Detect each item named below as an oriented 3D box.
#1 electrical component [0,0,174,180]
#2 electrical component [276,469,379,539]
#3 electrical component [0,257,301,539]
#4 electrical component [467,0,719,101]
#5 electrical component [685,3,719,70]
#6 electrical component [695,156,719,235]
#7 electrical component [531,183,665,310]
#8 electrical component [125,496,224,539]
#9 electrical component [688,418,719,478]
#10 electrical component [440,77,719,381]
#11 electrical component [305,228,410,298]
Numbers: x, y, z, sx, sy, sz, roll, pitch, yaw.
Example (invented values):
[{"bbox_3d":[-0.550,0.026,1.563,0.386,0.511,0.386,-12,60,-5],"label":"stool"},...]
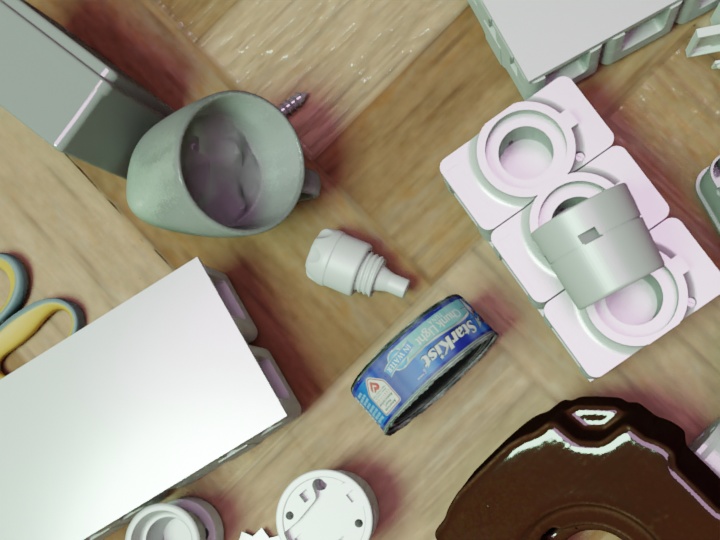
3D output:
[{"bbox_3d":[-0.182,-0.112,0.653,0.109,0.109,0.056,37,92,11],"label":"electrical component"},{"bbox_3d":[-0.017,0.142,0.625,0.055,0.047,0.055,-1,83,9],"label":"electrical component"},{"bbox_3d":[-0.142,0.089,0.645,0.186,0.060,0.105,-31,79,4],"label":"electrical component"},{"bbox_3d":[0.144,-0.175,0.632,0.150,0.062,0.089,-28,80,4],"label":"electrical component"},{"bbox_3d":[0.235,-0.126,0.622,0.081,0.042,0.063,-10,83,8],"label":"electrical component"},{"bbox_3d":[0.256,-0.047,0.600,0.113,0.057,0.078,-28,79,5],"label":"electrical component"},{"bbox_3d":[0.124,-0.011,0.555,0.055,0.055,0.047,-28,83,5],"label":"electrical component"},{"bbox_3d":[-0.108,0.158,0.633,0.045,0.055,0.045,-1,83,9],"label":"electrical component"},{"bbox_3d":[0.207,0.115,0.594,0.055,0.045,0.045,42,91,12],"label":"electrical component"},{"bbox_3d":[0.125,-0.023,0.616,0.089,0.062,0.150,-35,79,3],"label":"electrical component"},{"bbox_3d":[0.000,0.000,0.647,0.061,0.035,0.035,22,87,9],"label":"electrical component"}]
